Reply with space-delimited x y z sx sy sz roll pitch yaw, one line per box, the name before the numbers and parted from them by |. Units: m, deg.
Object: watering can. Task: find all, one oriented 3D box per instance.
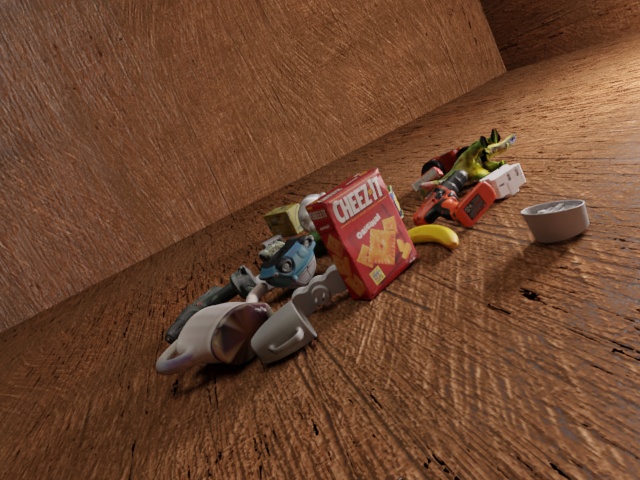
watering can | -0.179 0.169 1.078 0.223 0.103 0.353 -12 18 44

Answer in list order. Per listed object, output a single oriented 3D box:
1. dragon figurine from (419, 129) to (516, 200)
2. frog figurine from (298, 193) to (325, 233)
dragon figurine | 0.395 -0.197 1.441 0.240 0.122 0.415 -26 2 40
frog figurine | 0.005 -0.085 1.679 0.160 0.121 0.138 12 72 57
